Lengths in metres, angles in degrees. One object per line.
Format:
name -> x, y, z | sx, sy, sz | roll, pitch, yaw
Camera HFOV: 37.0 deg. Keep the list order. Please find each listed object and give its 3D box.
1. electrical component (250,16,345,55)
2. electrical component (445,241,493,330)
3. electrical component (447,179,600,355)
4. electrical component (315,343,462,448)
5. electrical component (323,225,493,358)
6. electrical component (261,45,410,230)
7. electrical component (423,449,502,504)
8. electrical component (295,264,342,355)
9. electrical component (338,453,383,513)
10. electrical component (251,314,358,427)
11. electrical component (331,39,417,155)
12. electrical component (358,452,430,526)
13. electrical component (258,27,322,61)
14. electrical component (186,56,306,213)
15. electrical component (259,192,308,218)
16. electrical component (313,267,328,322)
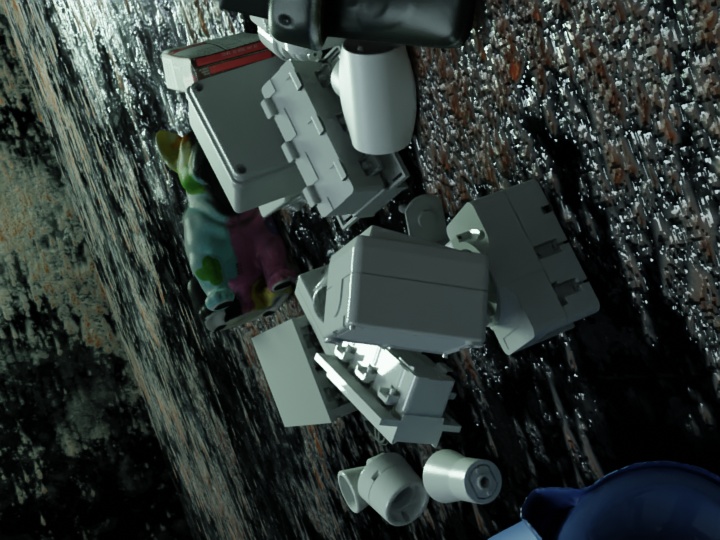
electrical component -> -0.049, -0.213, 0.826 | 0.095, 0.054, 0.059 | 48, 151, 46
electrical component -> 0.086, 0.006, 0.705 | 0.065, 0.044, 0.044 | 59, 158, 14
electrical component -> 0.094, 0.000, 0.654 | 0.089, 0.056, 0.050 | 65, 160, 12
electrical component -> 0.026, 0.090, 0.899 | 0.121, 0.079, 0.063 | 39, 114, 55
electrical component -> 0.033, 0.014, 0.625 | 0.062, 0.096, 0.061 | 146, 131, -70
electrical component -> -0.023, -0.102, 0.831 | 0.079, 0.063, 0.121 | -39, 70, 39
electrical component -> 0.085, 0.168, 0.866 | 0.065, 0.044, 0.044 | -14, 96, 65
electrical component -> -0.019, 0.030, 0.991 | 0.083, 0.047, 0.075 | 62, 159, 22
electrical component -> 0.012, 0.211, 1.075 | 0.045, 0.055, 0.045 | 53, 154, 39
electrical component -> -0.048, 0.100, 1.116 | 0.105, 0.060, 0.186 | 69, 160, 2
electrical component -> 0.004, -0.134, 0.778 | 0.079, 0.043, 0.077 | 46, 149, 49
electrical component -> 0.033, 0.209, 1.021 | 0.047, 0.055, 0.055 | 39, 144, 49
electrical component -> -0.053, -0.189, 0.880 | 0.078, 0.040, 0.040 | 46, 150, 48
electrical component -> -0.078, -0.118, 0.913 | 0.108, 0.109, 0.056 | 61, 161, 23
electrical component -> -0.074, -0.104, 1.005 | 0.099, 0.048, 0.100 | 70, 160, 0
electrical component -> 0.000, 0.000, 0.891 | 0.044, 0.077, 0.079 | 35, 118, -4
